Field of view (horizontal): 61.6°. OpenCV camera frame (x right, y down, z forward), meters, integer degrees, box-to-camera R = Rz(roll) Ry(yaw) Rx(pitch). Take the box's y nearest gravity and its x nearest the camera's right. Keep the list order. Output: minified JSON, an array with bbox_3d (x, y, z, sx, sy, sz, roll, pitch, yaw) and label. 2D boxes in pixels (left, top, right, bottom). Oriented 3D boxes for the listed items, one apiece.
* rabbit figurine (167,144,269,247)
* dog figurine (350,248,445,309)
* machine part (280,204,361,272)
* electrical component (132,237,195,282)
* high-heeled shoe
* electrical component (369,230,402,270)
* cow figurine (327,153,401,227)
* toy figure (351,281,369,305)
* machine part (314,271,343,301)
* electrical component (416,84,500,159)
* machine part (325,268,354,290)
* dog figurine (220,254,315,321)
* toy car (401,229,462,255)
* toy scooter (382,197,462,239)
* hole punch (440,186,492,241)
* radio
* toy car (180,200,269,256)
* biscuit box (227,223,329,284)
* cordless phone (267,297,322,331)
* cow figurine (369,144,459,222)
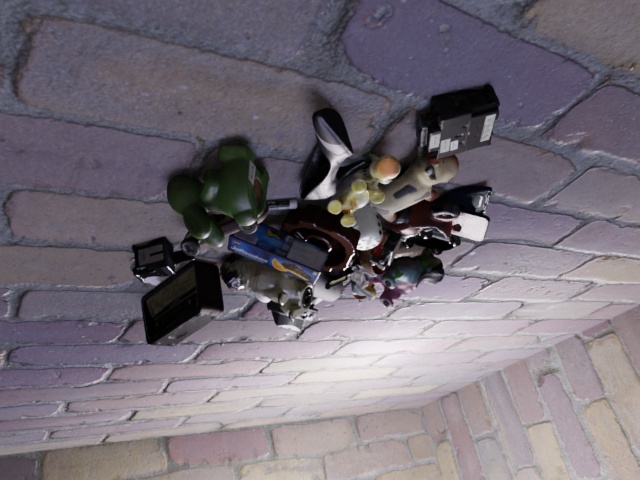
[{"bbox_3d":[-0.184,-0.069,0.932,0.170,0.159,0.121,-5,165,16],"label":"rabbit figurine"},{"bbox_3d":[0.211,0.073,1.396,0.219,0.192,0.108,-29,132,-34],"label":"dog figurine"},{"bbox_3d":[-0.002,-0.003,1.138,0.179,0.056,0.179,13,146,9],"label":"machine part"},{"bbox_3d":[-0.325,0.037,1.114,0.119,0.075,0.047,-12,153,3],"label":"electrical component"},{"bbox_3d":[-0.010,-0.139,0.920,0.145,0.086,0.248,-24,157,14],"label":"high-heeled shoe"},{"bbox_3d":[0.147,0.021,1.194,0.045,0.102,0.078,25,155,16],"label":"electrical component"},{"bbox_3d":[0.089,-0.109,1.027,0.068,0.098,0.167,39,121,-18],"label":"cow figurine"},{"bbox_3d":[0.121,0.137,1.518,0.064,0.058,0.154,-9,157,3],"label":"toy figure"},{"bbox_3d":[-0.014,0.105,1.375,0.079,0.079,0.243,-28,148,24],"label":"machine part"},{"bbox_3d":[0.239,-0.205,0.947,0.134,0.058,0.114,-13,150,-2],"label":"electrical component"},{"bbox_3d":[0.055,0.060,1.325,0.084,0.039,0.138,-18,139,-34],"label":"machine part"},{"bbox_3d":[-0.123,0.102,1.255,0.191,0.121,0.172,11,148,30],"label":"dog figurine"},{"bbox_3d":[0.273,-0.007,1.326,0.201,0.056,0.073,12,149,-39],"label":"toy car"},{"bbox_3d":[0.234,-0.044,1.170,0.184,0.075,0.135,-4,158,41],"label":"toy scooter"},{"bbox_3d":[0.331,-0.069,1.227,0.116,0.092,0.142,14,157,14],"label":"hole punch"},{"bbox_3d":[-0.327,0.155,1.267,0.229,0.131,0.073,-34,148,32],"label":"radio"},{"bbox_3d":[-0.187,-0.031,1.027,0.202,0.089,0.053,-18,122,24],"label":"toy car"},{"bbox_3d":[-0.088,0.021,1.113,0.203,0.059,0.062,22,148,-1],"label":"biscuit box"},{"bbox_3d":[-0.041,0.164,1.492,0.184,0.089,0.146,-39,144,20],"label":"cordless phone"},{"bbox_3d":[0.181,-0.117,1.060,0.195,0.085,0.127,-27,156,24],"label":"cow figurine"}]
